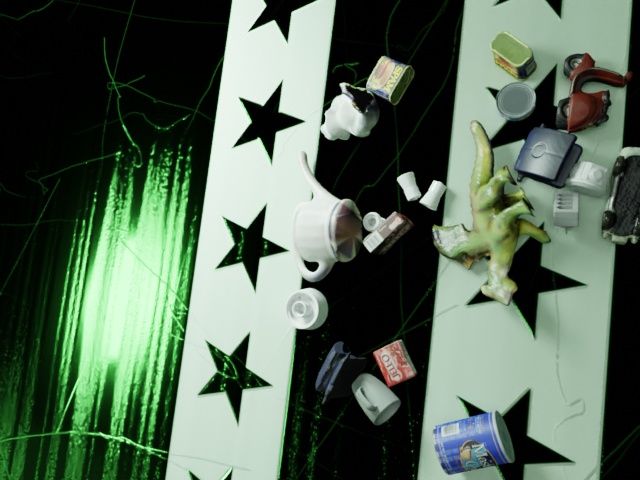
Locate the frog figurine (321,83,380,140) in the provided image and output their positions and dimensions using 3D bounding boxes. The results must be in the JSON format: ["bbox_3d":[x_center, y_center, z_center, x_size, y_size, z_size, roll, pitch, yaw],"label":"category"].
[{"bbox_3d":[0.079,-0.317,1.347,0.138,0.124,0.156,47,140,15],"label":"frog figurine"}]

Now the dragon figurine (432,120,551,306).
[{"bbox_3d":[0.355,-0.050,1.166,0.240,0.121,0.418,-35,60,27],"label":"dragon figurine"}]

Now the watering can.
[{"bbox_3d":[0.004,-0.066,1.312,0.224,0.104,0.349,-2,86,46],"label":"watering can"}]
